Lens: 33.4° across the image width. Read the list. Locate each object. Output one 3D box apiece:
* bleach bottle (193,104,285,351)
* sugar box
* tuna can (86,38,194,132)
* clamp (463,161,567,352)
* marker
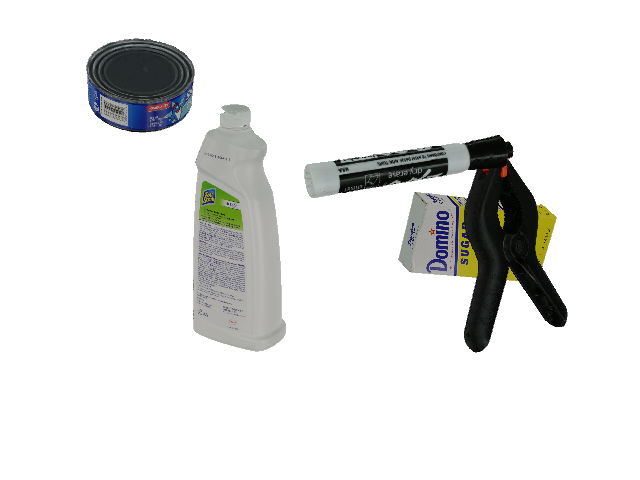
[{"bbox_3d":[-0.084,-0.015,1.118,0.103,0.251,0.068,13,23,25],"label":"bleach bottle"},{"bbox_3d":[0.191,-0.002,1.299,0.176,0.093,0.048,3,22,-20],"label":"sugar box"},{"bbox_3d":[-0.146,-0.126,0.866,0.086,0.034,0.086,5,44,-5],"label":"tuna can"},{"bbox_3d":[0.159,0.014,0.947,0.120,0.171,0.039,-23,8,-40],"label":"clamp"},{"bbox_3d":[0.051,-0.042,0.599,0.121,0.020,0.020,-10,2,-13],"label":"marker"}]
